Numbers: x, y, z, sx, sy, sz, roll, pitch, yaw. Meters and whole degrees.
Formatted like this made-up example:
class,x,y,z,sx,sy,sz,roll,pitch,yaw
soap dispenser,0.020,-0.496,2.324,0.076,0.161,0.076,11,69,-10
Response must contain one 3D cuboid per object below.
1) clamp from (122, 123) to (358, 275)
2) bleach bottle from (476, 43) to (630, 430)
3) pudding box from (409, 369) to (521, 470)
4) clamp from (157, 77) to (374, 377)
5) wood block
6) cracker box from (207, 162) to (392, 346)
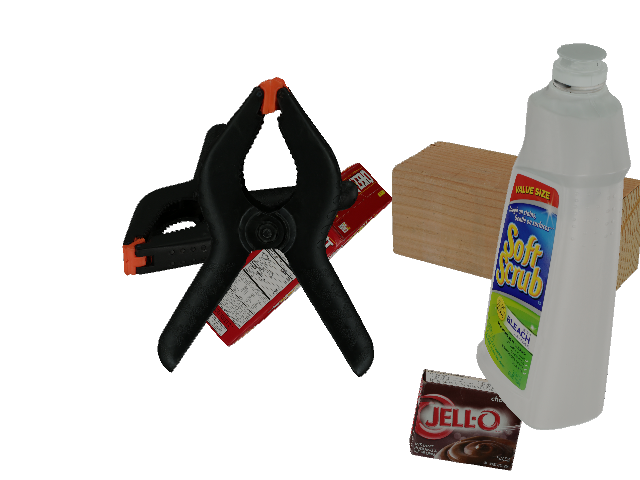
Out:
class,x,y,z,sx,sy,sz,roll,pitch,yaw
clamp,-0.094,-0.034,0.905,0.165,0.036,0.209,31,44,34
bleach bottle,0.150,-0.005,0.683,0.068,0.251,0.103,-10,32,-14
pudding box,0.159,0.193,1.153,0.113,0.090,0.039,8,21,2
clamp,-0.038,-0.001,0.588,0.120,0.171,0.039,-8,8,-5
wood block,0.175,-0.020,0.969,0.206,0.090,0.090,15,30,34
cracker box,-0.032,0.013,1.260,0.214,0.072,0.164,-43,-2,29
